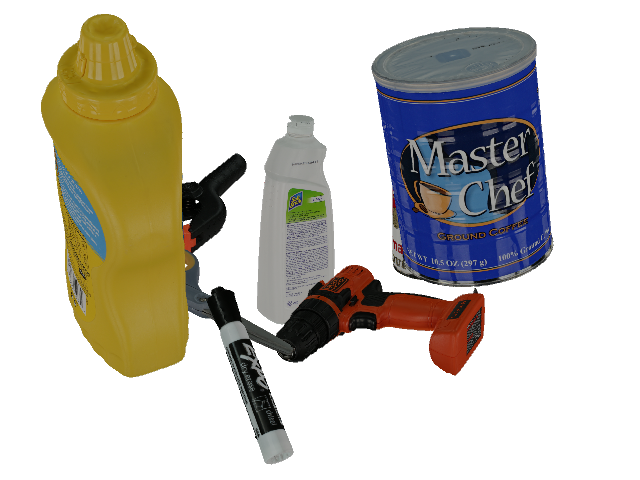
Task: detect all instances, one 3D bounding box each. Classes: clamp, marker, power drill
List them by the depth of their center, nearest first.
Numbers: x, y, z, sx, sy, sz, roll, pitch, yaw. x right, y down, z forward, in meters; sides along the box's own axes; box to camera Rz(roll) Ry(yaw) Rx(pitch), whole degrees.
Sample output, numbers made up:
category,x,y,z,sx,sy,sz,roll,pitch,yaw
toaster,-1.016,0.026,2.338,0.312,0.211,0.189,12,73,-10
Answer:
category,x,y,z,sx,sy,sz,roll,pitch,yaw
marker,-0.046,0.083,0.677,0.020,0.121,0.020,-19,-26,-10
clamp,-0.127,-0.045,1.107,0.120,0.039,0.171,-10,39,-7
power drill,0.065,0.087,1.114,0.188,0.057,0.184,11,28,25

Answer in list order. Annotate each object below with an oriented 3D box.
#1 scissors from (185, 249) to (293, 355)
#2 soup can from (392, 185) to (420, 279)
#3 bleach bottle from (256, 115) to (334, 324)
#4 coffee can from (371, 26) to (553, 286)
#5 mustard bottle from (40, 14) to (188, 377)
category,x,y,z,sx,sy,sz,roll,pitch,yaw
scissors,-0.090,0.043,0.864,0.202,0.016,0.096,15,28,22
soup can,0.096,-0.024,0.936,0.068,0.102,0.068,-1,23,0
bleach bottle,-0.023,-0.028,1.290,0.102,0.251,0.068,-12,27,-34
coffee can,0.094,-0.055,0.694,0.103,0.140,0.103,-9,26,4
mustard bottle,-0.095,-0.025,0.497,0.058,0.096,0.192,-16,-36,-18
